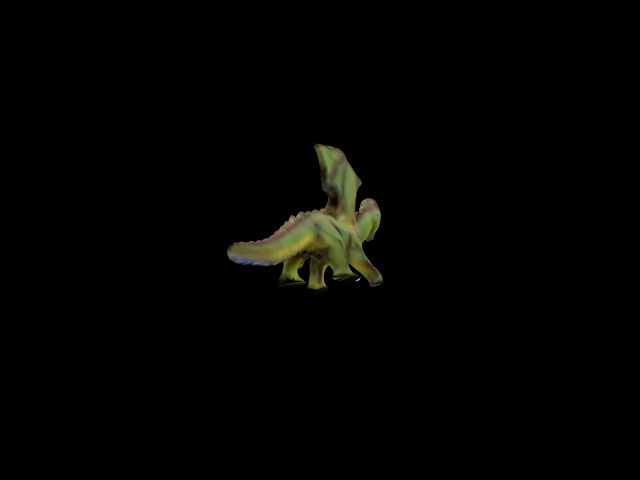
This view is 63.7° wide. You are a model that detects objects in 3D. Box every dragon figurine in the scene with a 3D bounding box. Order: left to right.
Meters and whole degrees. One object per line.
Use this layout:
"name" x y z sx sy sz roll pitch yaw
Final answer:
"dragon figurine" 0.003 -0.043 0.850 0.121 0.246 0.407 -11 -19 31
